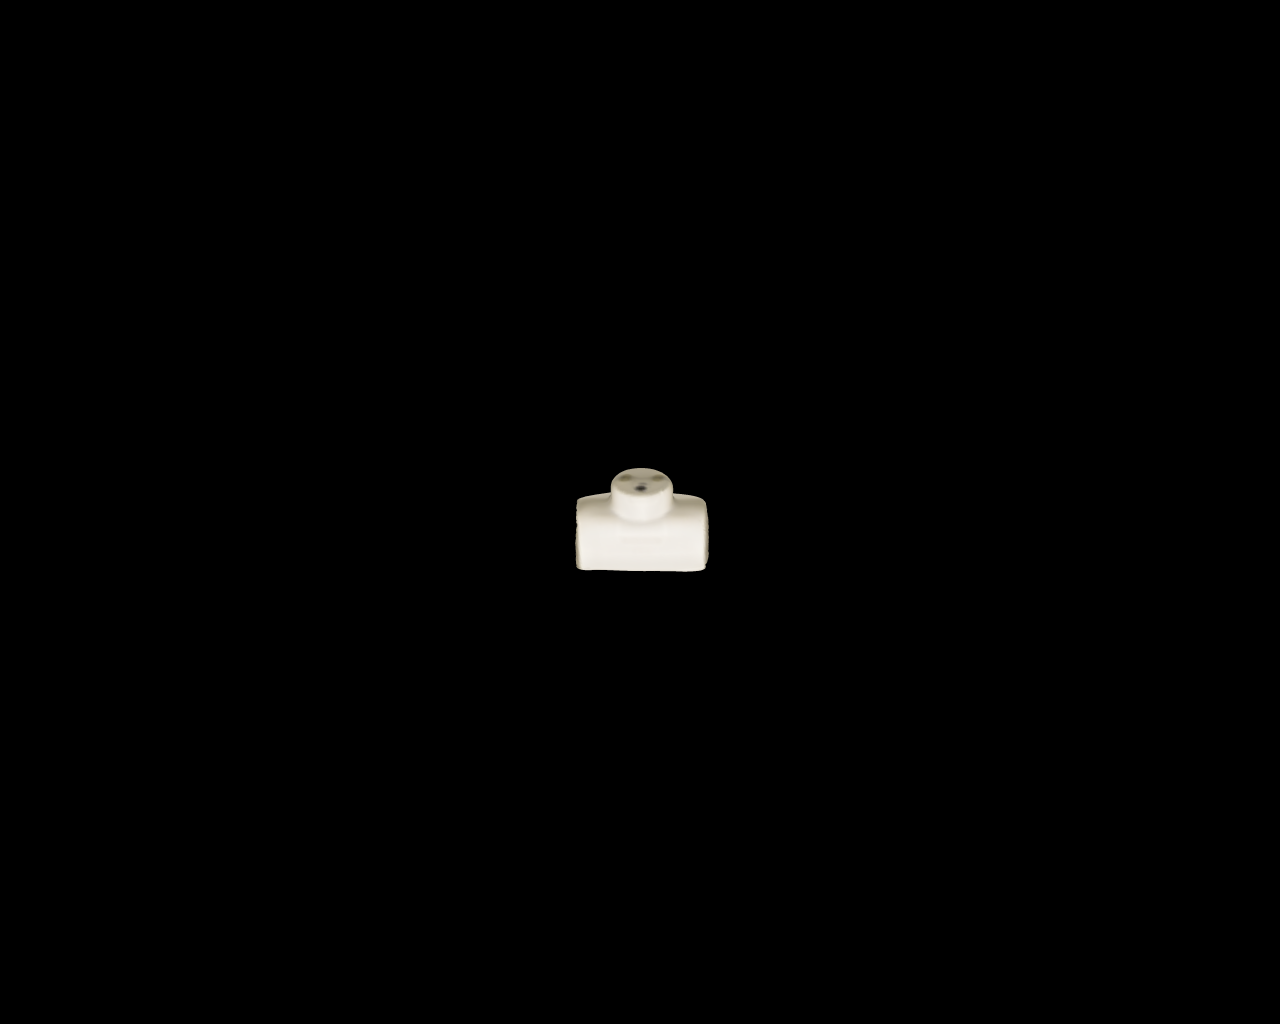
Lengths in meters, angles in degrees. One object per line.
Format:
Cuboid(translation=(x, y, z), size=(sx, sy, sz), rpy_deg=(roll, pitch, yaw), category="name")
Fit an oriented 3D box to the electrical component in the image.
Cuboid(translation=(0.001, -0.003, 0.650), size=(0.077, 0.079, 0.043), rpy_deg=(0, 28, 0), category="electrical component")
